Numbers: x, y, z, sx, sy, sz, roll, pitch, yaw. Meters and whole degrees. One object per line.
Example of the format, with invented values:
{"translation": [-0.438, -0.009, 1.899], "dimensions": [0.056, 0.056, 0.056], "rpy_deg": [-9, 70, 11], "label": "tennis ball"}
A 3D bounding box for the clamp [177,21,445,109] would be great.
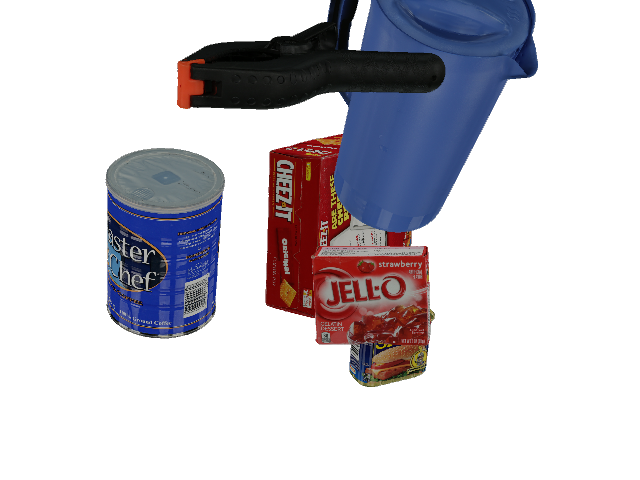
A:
{"translation": [-0.020, -0.112, 0.676], "dimensions": [0.171, 0.039, 0.120], "rpy_deg": [-8, 20, -30], "label": "clamp"}

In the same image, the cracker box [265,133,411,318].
{"translation": [0.025, -0.026, 1.133], "dimensions": [0.072, 0.164, 0.213], "rpy_deg": [10, 16, 30], "label": "cracker box"}

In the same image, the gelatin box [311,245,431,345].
{"translation": [0.039, 0.042, 0.822], "dimensions": [0.089, 0.073, 0.030], "rpy_deg": [0, 17, 10], "label": "gelatin box"}

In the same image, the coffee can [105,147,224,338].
{"translation": [-0.141, 0.002, 0.962], "dimensions": [0.102, 0.140, 0.103], "rpy_deg": [5, 33, -3], "label": "coffee can"}

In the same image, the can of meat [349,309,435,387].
{"translation": [0.086, 0.127, 1.317], "dimensions": [0.102, 0.084, 0.057], "rpy_deg": [-9, 29, -24], "label": "can of meat"}

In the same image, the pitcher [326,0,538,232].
{"translation": [0.077, -0.126, 0.932], "dimensions": [0.145, 0.149, 0.243], "rpy_deg": [1, -38, -13], "label": "pitcher"}
